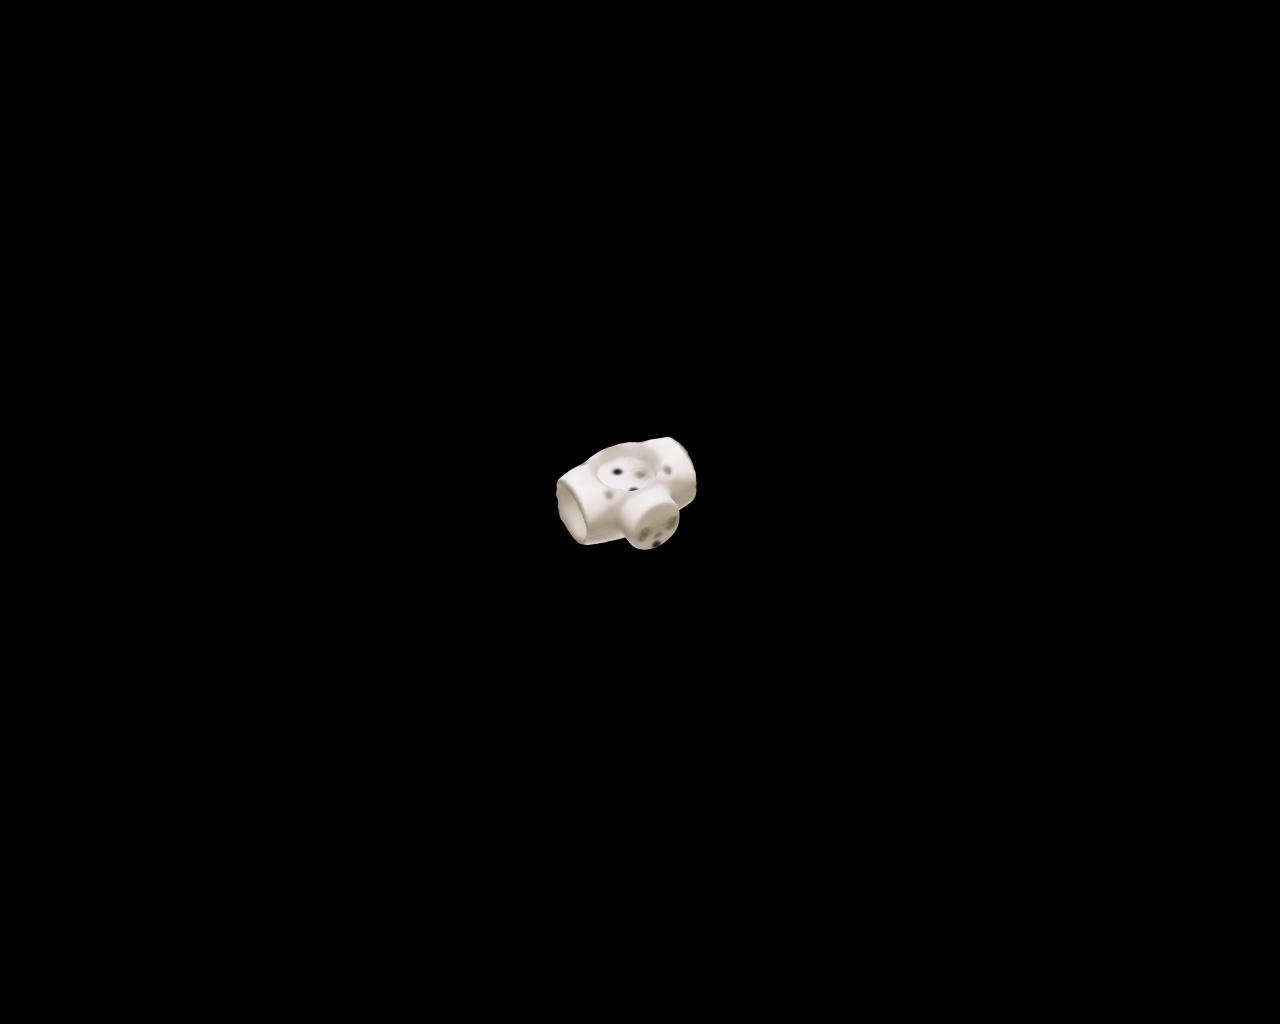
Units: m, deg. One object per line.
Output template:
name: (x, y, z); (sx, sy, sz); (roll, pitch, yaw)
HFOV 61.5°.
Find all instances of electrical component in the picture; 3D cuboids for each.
electrical component: (0.001, -0.003, 0.650); (0.077, 0.044, 0.079); (-22, 49, -21)
